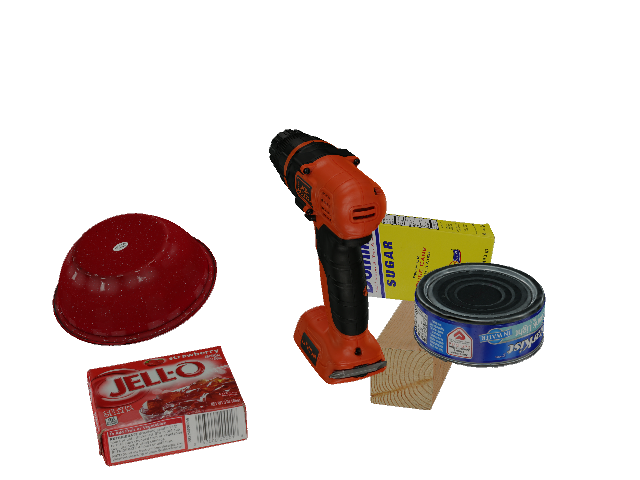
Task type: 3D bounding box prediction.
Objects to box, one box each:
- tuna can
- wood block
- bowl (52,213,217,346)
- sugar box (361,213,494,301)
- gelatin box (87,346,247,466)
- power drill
[{"bbox_3d":[0.104,0.047,0.700,0.086,0.034,0.086,-2,25,1],"label":"tuna can"},{"bbox_3d":[0.142,0.165,1.583,0.091,0.090,0.205,5,18,16],"label":"wood block"},{"bbox_3d":[-0.182,0.024,1.010,0.162,0.055,0.162,-7,41,6],"label":"bowl"},{"bbox_3d":[0.102,0.021,1.211,0.176,0.093,0.048,5,22,-3],"label":"sugar box"},{"bbox_3d":[-0.096,0.100,0.661,0.089,0.030,0.073,-8,25,-14],"label":"gelatin box"},{"bbox_3d":[0.003,0.010,0.889,0.057,0.188,0.185,-12,24,-15],"label":"power drill"}]
